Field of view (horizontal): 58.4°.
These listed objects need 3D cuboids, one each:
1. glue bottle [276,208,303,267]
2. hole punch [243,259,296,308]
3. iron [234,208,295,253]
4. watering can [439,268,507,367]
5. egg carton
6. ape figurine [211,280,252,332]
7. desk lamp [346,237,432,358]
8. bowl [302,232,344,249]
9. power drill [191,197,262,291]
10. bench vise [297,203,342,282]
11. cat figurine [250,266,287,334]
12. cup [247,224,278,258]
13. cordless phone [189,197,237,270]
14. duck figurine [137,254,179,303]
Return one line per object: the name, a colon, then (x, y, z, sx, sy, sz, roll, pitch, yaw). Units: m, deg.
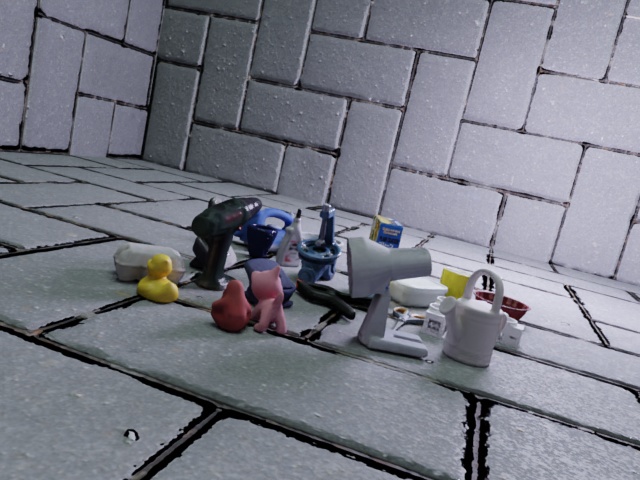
glue bottle: (-0.078, -0.008, 1.671, 0.078, 0.173, 0.037, 4, 13, -40)
hole punch: (-0.111, 0.096, 1.267, 0.100, 0.091, 0.109, 20, 12, 38)
iron: (-0.144, -0.038, 1.854, 0.259, 0.141, 0.118, 3, 13, -44)
watering can: (0.322, 0.154, 1.182, 0.100, 0.194, 0.173, 20, 12, 37)
egg carton: (-0.371, 0.052, 1.247, 0.151, 0.069, 0.107, 8, 11, -26)
ape figurine: (-0.161, 0.119, 1.067, 0.078, 0.092, 0.076, 10, 10, -14)
desk lamp: (0.133, 0.107, 1.152, 0.203, 0.213, 0.118, 12, 10, -5)
bowl: (-0.011, 0.028, 1.846, 0.167, 0.075, 0.167, 12, 10, -2)
power drill: (-0.216, 0.003, 1.316, 0.075, 0.208, 0.230, 16, 10, 21)
bench vise: (0.003, 0.003, 1.569, 0.121, 0.220, 0.207, 12, 10, 0)
cat figurine: (-0.099, 0.109, 1.126, 0.067, 0.118, 0.127, 8, 10, -24)
cup: (-0.170, 0.009, 1.683, 0.092, 0.095, 0.117, 7, 11, -30)
cordless phone: (-0.257, -0.018, 1.457, 0.094, 0.185, 0.148, 14, 10, 7)
duck figurine: (-0.319, 0.073, 1.147, 0.078, 0.086, 0.104, 4, 13, -43)
